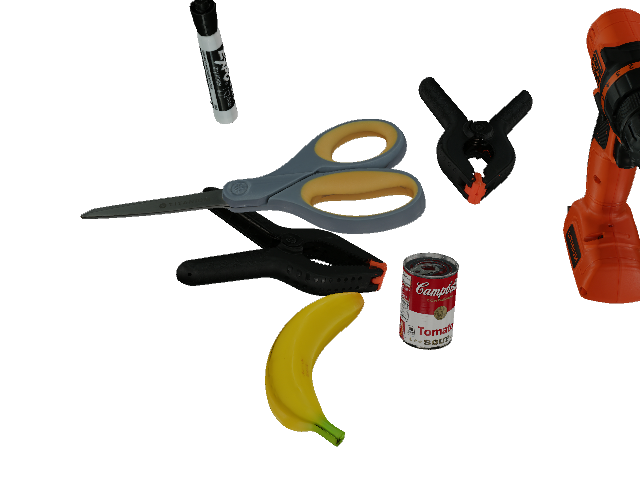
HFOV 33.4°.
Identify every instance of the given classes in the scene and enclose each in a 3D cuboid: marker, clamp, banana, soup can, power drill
[{"bbox_3d":[-0.080,-0.136,0.808,0.020,0.020,0.121,0,-36,6],"label":"marker"},{"bbox_3d":[0.149,-0.109,1.091,0.120,0.039,0.171,10,44,10],"label":"clamp"},{"bbox_3d":[-0.007,0.096,0.868,0.069,0.037,0.197,21,32,-5],"label":"banana"},{"bbox_3d":[0.133,0.075,1.319,0.068,0.102,0.068,1,24,-1],"label":"soup can"},{"bbox_3d":[0.218,-0.049,0.760,0.057,0.188,0.184,3,37,4],"label":"power drill"},{"bbox_3d":[-0.040,0.018,1.070,0.210,0.036,0.164,17,33,2],"label":"clamp"}]

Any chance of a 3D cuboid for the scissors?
[{"bbox_3d":[-0.035,-0.040,0.634,0.202,0.096,0.016,5,-43,16],"label":"scissors"}]
